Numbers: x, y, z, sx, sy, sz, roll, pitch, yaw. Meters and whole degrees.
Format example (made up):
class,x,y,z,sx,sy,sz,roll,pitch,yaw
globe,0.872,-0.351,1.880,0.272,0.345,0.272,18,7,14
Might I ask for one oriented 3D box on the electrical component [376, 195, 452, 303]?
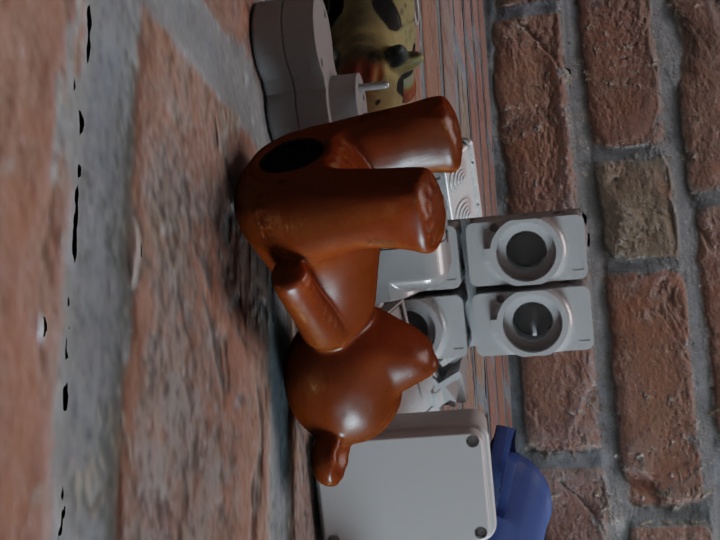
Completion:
class,x,y,z,sx,sy,sz,roll,pitch,yaw
electrical component,0.011,-0.014,0.716,0.053,0.095,0.059,-61,145,-71

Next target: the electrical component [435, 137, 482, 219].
class,x,y,z,sx,sy,sz,roll,pitch,yaw
electrical component,0.061,-0.080,1.004,0.048,0.100,0.099,-46,137,-37

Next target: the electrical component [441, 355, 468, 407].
class,x,y,z,sx,sy,sz,roll,pitch,yaw
electrical component,0.078,0.082,1.127,0.078,0.057,0.113,-83,164,-47

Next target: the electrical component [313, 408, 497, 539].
class,x,y,z,sx,sy,sz,roll,pitch,yaw
electrical component,0.030,0.136,0.701,0.057,0.113,0.078,-37,122,-81

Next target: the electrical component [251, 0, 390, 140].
class,x,y,z,sx,sy,sz,roll,pitch,yaw
electrical component,-0.016,-0.102,0.669,0.052,0.074,0.138,-75,157,-61

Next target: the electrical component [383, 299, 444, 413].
class,x,y,z,sx,sy,sz,roll,pitch,yaw
electrical component,0.022,0.091,0.778,0.079,0.063,0.121,-39,137,-26

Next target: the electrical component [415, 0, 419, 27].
class,x,y,z,sx,sy,sz,roll,pitch,yaw
electrical component,0.020,-0.232,0.951,0.108,0.060,0.108,-5,90,-80

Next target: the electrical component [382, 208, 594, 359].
class,x,y,z,sx,sy,sz,roll,pitch,yaw
electrical component,0.086,0.014,0.853,0.060,0.186,0.105,-37,121,-77

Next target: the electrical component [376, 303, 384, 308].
class,x,y,z,sx,sy,sz,roll,pitch,yaw
electrical component,0.000,0.000,0.816,0.035,0.035,0.061,16,67,-78

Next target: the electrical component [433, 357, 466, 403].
class,x,y,z,sx,sy,sz,roll,pitch,yaw
electrical component,0.048,0.092,0.926,0.063,0.081,0.042,54,16,-8
